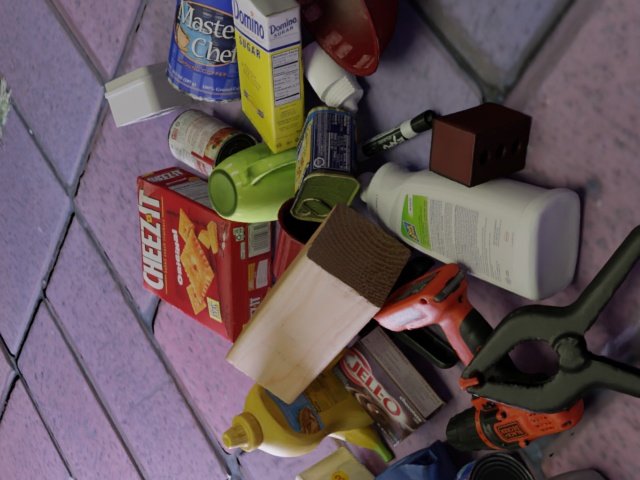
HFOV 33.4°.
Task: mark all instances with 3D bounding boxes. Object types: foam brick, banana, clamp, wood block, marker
[{"bbox_3d":[0.142,-0.086,0.953,0.051,0.078,0.053,27,126,41],"label":"foam brick"},{"bbox_3d":[0.005,0.229,1.277,0.198,0.037,0.069,-5,100,51],"label":"banana"},{"bbox_3d":[0.215,0.082,0.899,0.210,0.036,0.164,-13,90,22],"label":"clamp"},{"bbox_3d":[-0.006,0.068,1.087,0.090,0.090,0.206,35,137,-3],"label":"wood block"},{"bbox_3d":[0.076,-0.105,1.074,0.121,0.020,0.020,-22,87,52],"label":"marker"},{"bbox_3d":[0.078,0.082,1.131,0.172,0.039,0.120,-12,95,56],"label":"clamp"}]

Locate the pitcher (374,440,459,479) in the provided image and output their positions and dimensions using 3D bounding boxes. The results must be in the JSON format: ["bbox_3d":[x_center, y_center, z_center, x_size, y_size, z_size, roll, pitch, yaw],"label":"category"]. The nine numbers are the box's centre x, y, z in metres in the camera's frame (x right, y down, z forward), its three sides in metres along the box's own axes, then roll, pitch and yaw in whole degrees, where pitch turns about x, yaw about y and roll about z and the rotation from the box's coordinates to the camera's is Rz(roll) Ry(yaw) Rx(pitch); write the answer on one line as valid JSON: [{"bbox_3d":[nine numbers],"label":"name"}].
[{"bbox_3d":[0.133,0.343,1.099,0.145,0.149,0.243,-38,73,8],"label":"pitcher"}]

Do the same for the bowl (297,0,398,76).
[{"bbox_3d":[0.026,-0.240,1.024,0.162,0.055,0.162,50,165,18],"label":"bowl"}]

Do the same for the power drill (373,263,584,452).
[{"bbox_3d":[0.138,0.121,1.019,0.187,0.057,0.185,49,145,-5],"label":"power drill"}]

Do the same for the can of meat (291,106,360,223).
[{"bbox_3d":[0.005,-0.078,1.104,0.102,0.057,0.084,117,157,-62],"label":"can of meat"}]

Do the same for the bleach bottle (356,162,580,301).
[{"bbox_3d":[0.125,-0.028,1.009,0.251,0.067,0.102,25,126,46],"label":"bleach bottle"}]

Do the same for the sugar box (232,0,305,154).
[{"bbox_3d":[-0.054,-0.188,1.120,0.093,0.048,0.176,54,159,41],"label":"sugar box"}]

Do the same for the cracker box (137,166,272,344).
[{"bbox_3d":[-0.149,0.015,1.355,0.214,0.071,0.164,25,122,45],"label":"cracker box"}]

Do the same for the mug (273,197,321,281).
[{"bbox_3d":[-0.008,0.001,1.173,0.117,0.093,0.082,-101,18,-48],"label":"mug"}]

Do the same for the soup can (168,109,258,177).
[{"bbox_3d":[-0.128,-0.112,1.282,0.102,0.068,0.068,30,126,42],"label":"soup can"}]

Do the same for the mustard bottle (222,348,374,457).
[{"bbox_3d":[-0.025,0.186,1.171,0.096,0.191,0.058,52,139,24],"label":"mustard bottle"}]

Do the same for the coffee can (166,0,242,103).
[{"bbox_3d":[-0.112,-0.239,1.183,0.103,0.102,0.140,42,134,33],"label":"coffee can"}]

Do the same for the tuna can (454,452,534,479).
[{"bbox_3d":[0.171,0.254,1.043,0.034,0.085,0.086,-43,70,51],"label":"tuna can"}]

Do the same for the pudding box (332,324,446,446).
[{"bbox_3d":[0.071,0.156,1.139,0.113,0.039,0.090,48,150,9],"label":"pudding box"}]
